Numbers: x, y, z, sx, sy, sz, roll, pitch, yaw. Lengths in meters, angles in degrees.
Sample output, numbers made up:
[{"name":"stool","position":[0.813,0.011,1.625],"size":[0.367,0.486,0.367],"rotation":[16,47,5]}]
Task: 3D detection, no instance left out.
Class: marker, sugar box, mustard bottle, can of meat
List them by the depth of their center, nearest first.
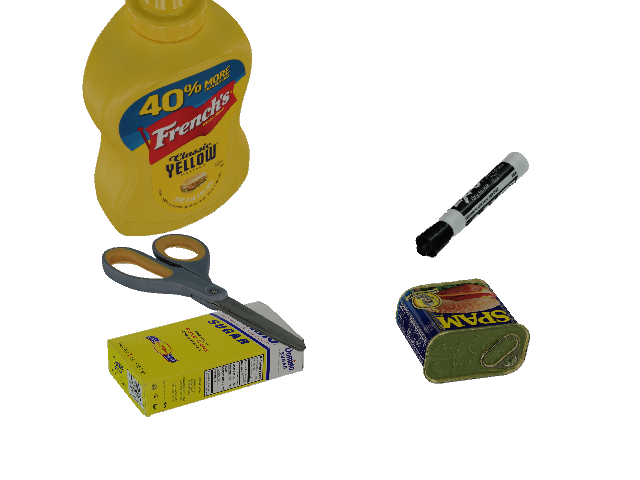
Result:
[{"name":"mustard bottle","position":[-0.084,-0.082,0.600],"size":[0.096,0.058,0.192],"rotation":[-25,-27,-21]},{"name":"marker","position":[0.111,-0.026,0.785],"size":[0.121,0.020,0.020],"rotation":[-40,22,-29]},{"name":"can of meat","position":[0.129,0.082,0.994],"size":[0.102,0.057,0.084],"rotation":[-5,32,-17]},{"name":"sugar box","position":[-0.114,0.114,1.070],"size":[0.175,0.048,0.093],"rotation":[-16,32,-28]}]

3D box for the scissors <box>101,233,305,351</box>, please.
[{"name":"scissors","position":[-0.080,0.035,0.850],"size":[0.202,0.016,0.096],"rotation":[17,30,22]}]
